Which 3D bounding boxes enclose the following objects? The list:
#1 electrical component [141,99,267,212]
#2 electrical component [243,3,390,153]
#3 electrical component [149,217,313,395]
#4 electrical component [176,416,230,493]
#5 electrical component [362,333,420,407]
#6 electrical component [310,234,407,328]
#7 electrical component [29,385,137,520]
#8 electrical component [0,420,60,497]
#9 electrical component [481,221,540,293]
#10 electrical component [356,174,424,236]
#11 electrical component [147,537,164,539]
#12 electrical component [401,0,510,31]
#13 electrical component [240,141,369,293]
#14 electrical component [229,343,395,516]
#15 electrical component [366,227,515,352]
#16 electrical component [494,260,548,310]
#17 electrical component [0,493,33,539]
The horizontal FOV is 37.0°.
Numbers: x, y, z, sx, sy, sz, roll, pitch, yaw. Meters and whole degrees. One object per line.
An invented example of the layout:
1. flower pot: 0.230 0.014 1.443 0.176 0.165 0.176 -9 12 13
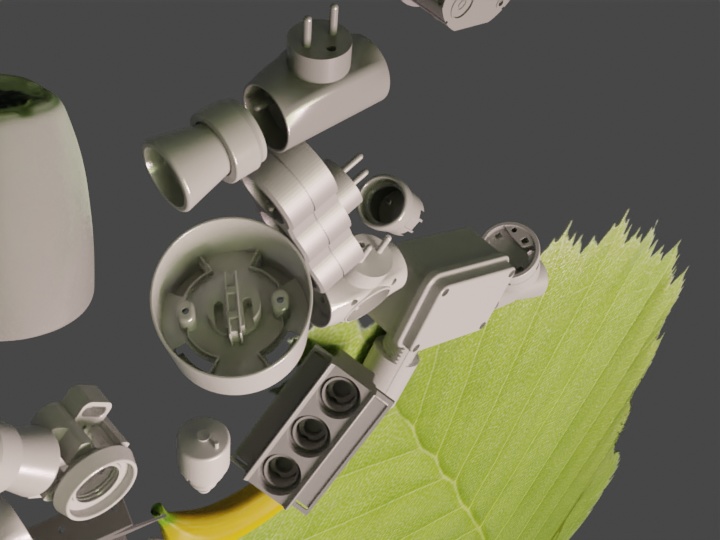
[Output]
1. electrical component: -0.085 -0.064 0.594 0.055 0.045 0.045 -34 150 -24
2. electrical component: -0.024 -0.116 0.614 0.077 0.044 0.079 -32 149 -28
3. electrical component: -0.078 0.025 0.669 0.099 0.099 0.064 -37 157 -19
4. electrical component: -0.120 0.146 0.824 0.040 0.040 0.078 -30 148 -30
5. electrical component: 0.029 0.078 0.943 0.043 0.043 0.081 -11 135 -49
6. electrical component: 0.000 0.000 0.788 0.077 0.044 0.079 -26 163 -35
7. electrical component: -0.180 0.122 0.689 0.078 0.057 0.058 -54 152 12
8. electrical component: -0.214 0.112 0.641 0.045 0.045 0.055 -51 152 7
9. electrical component: 0.136 -0.010 0.972 0.055 0.055 0.047 -45 156 -6
10. electrical component: 0.023 -0.045 0.780 0.040 0.040 0.046 -51 158 7
11. electrical component: -0.171 0.279 0.902 0.096 0.062 0.061 -50 153 4
12. electrical component: 0.058 -0.185 0.634 0.080 0.051 0.080 -34 150 -23
13. electrical component: -0.024 -0.047 0.696 0.074 0.052 0.138 -42 152 -11
14. electrical component: -0.038 0.128 0.884 0.121 0.079 0.063 -53 -178 11
15. electrical component: 0.069 0.016 0.904 0.113 0.057 0.078 -13 137 -47
16. electrical component: 0.141 0.014 1.023 0.065 0.044 0.044 -20 142 -33
17. electrical component: -0.250 0.171 0.668 0.077 0.044 0.079 -33 149 -25
